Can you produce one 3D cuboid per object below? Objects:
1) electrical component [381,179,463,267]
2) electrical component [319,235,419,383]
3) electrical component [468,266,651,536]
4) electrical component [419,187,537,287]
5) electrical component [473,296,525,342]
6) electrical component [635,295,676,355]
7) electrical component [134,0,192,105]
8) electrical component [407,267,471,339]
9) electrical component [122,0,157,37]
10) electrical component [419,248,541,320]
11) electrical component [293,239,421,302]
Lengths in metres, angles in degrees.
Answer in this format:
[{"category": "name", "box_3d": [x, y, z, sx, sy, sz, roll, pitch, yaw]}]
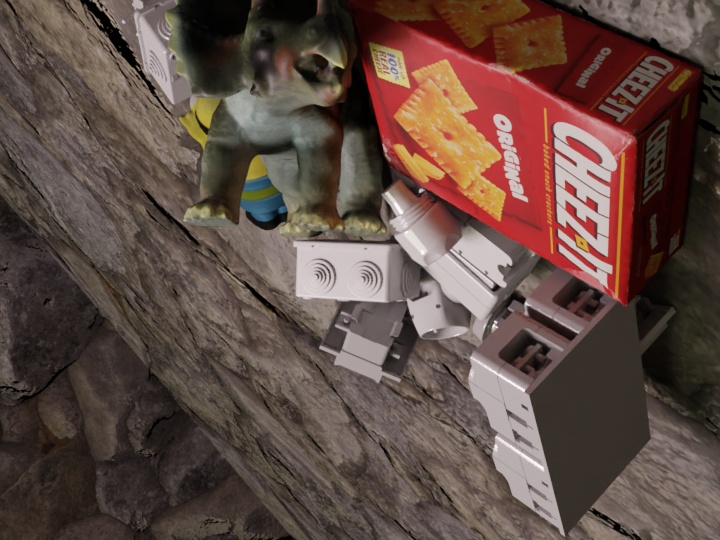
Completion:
[{"category": "electrical component", "box_3d": [0.042, -0.037, 0.780, 0.062, 0.043, 0.043, 50, 160, -8]}, {"category": "electrical component", "box_3d": [0.023, 0.032, 0.990, 0.079, 0.121, 0.063, 22, 144, 3]}, {"category": "electrical component", "box_3d": [0.145, 0.092, 0.767, 0.060, 0.105, 0.186, 32, 155, 38]}, {"category": "electrical component", "box_3d": [0.096, -0.041, 0.814, 0.089, 0.056, 0.050, 40, 159, 19]}, {"category": "electrical component", "box_3d": [0.132, 0.050, 0.935, 0.055, 0.048, 0.066, 30, 156, 21]}, {"category": "electrical component", "box_3d": [0.184, 0.029, 0.791, 0.063, 0.042, 0.081, 55, 159, -19]}, {"category": "electrical component", "box_3d": [-0.142, -0.199, 0.936, 0.048, 0.100, 0.099, 54, 163, 17]}, {"category": "electrical component", "box_3d": [0.080, 0.013, 0.936, 0.079, 0.043, 0.077, -26, 65, 45]}, {"category": "electrical component", "box_3d": [-0.178, -0.238, 0.965, 0.066, 0.077, 0.047, 42, 160, 12]}, {"category": "electrical component", "box_3d": [0.089, -0.019, 0.863, 0.096, 0.062, 0.061, 43, 160, 11]}, {"category": "electrical component", "box_3d": [0.000, 0.000, 0.909, 0.100, 0.048, 0.100, 3, -177, 21]}]
